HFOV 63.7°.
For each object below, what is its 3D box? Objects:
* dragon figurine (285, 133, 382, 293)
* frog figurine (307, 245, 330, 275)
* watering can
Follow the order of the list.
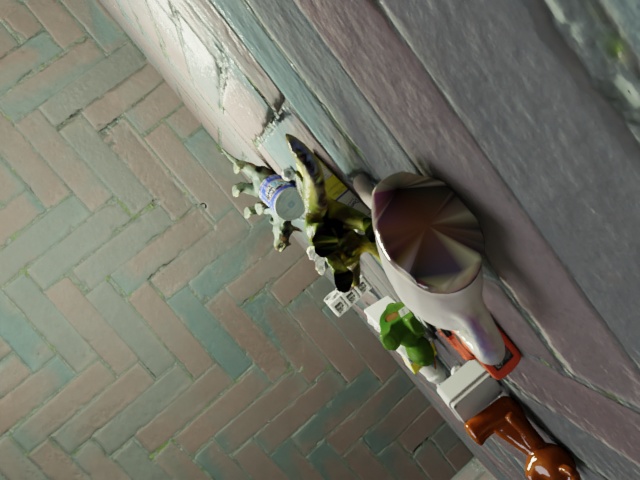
[{"bbox_3d":[0.003,-0.045,0.899,0.246,0.123,0.402,43,164,56],"label":"dragon figurine"},{"bbox_3d":[0.056,0.046,1.556,0.159,0.122,0.139,8,-166,-39],"label":"frog figurine"},{"bbox_3d":[0.111,-0.005,0.640,0.354,0.104,0.220,58,178,32],"label":"watering can"}]
